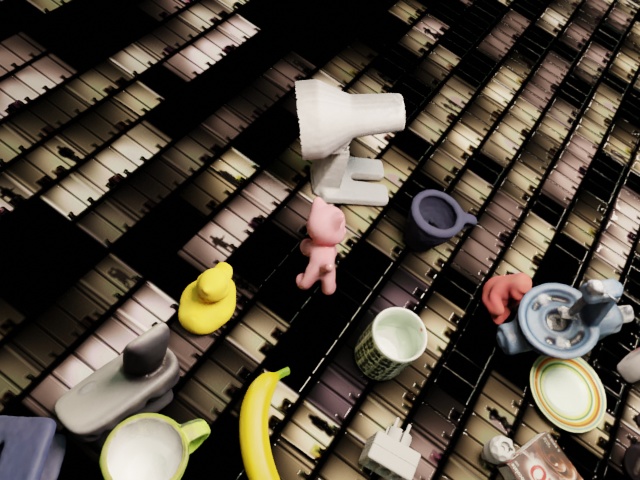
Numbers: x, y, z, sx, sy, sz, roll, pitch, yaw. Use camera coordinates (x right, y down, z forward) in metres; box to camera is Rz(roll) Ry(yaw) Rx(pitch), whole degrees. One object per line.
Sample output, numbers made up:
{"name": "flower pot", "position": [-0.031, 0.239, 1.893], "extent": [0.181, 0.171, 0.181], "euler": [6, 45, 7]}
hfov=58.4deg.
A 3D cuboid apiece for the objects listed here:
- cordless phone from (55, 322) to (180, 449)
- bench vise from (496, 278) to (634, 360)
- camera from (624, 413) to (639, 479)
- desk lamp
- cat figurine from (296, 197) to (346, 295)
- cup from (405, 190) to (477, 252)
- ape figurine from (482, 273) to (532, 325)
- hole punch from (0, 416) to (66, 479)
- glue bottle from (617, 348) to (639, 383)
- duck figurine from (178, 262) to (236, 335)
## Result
{"name": "cordless phone", "position": [-0.237, 0.160, 0.671], "extent": [0.094, 0.185, 0.148], "euler": [44, 58, 13]}
{"name": "bench vise", "position": [0.398, 0.101, 0.873], "extent": [0.208, 0.219, 0.121], "euler": [-20, 67, -26]}
{"name": "camera", "position": [0.529, 0.313, 0.854], "extent": [0.137, 0.100, 0.143], "euler": [1, 59, -16]}
{"name": "desk lamp", "position": [0.040, -0.161, 0.932], "extent": [0.203, 0.213, 0.118], "euler": [2, 59, -15]}
{"name": "cat figurine", "position": [0.008, 0.003, 0.880], "extent": [0.067, 0.117, 0.128], "euler": [8, 58, -11]}
{"name": "cup", "position": [0.194, -0.022, 0.963], "extent": [0.118, 0.095, 0.091], "euler": [7, 58, -12]}
{"name": "ape figurine", "position": [0.310, 0.085, 0.934], "extent": [0.078, 0.092, 0.076], "euler": [-5, 61, -19]}
{"name": "hole punch", "position": [-0.350, 0.254, 0.637], "extent": [0.101, 0.091, 0.108], "euler": [11, 57, -9]}
{"name": "glue bottle", "position": [0.550, 0.171, 0.903], "extent": [0.078, 0.173, 0.037], "euler": [-29, 71, -29]}
{"name": "duck figurine", "position": [-0.156, 0.077, 0.806], "extent": [0.077, 0.086, 0.105], "euler": [29, 56, 3]}
